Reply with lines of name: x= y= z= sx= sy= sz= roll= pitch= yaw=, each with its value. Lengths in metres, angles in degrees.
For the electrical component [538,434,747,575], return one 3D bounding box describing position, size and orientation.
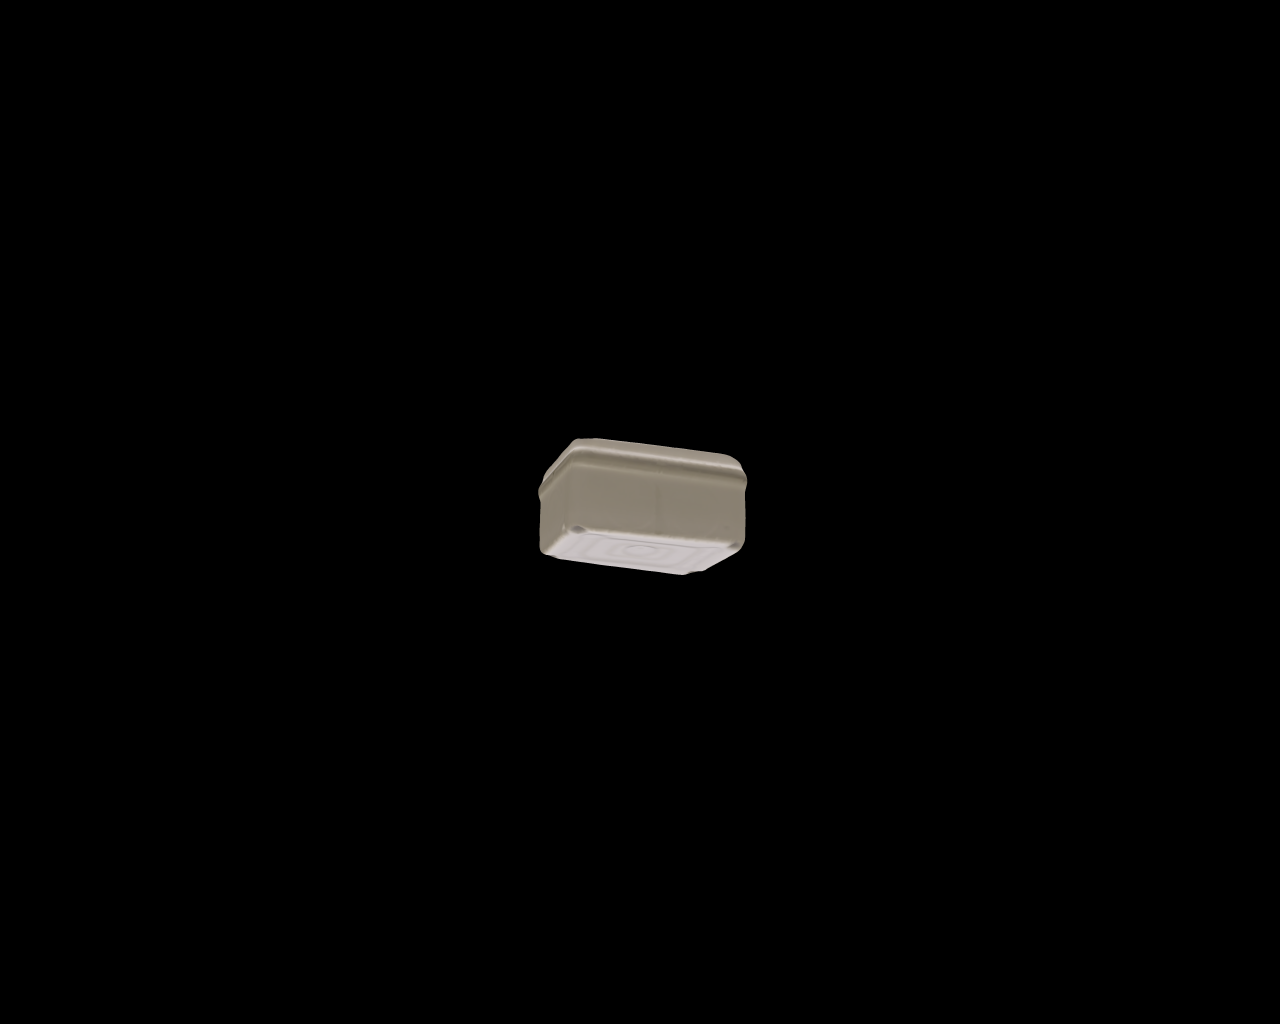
electrical component: x=0.001 y=-0.003 z=0.650 sx=0.113 sy=0.057 sz=0.078 roll=7 pitch=-19 yaw=-20
